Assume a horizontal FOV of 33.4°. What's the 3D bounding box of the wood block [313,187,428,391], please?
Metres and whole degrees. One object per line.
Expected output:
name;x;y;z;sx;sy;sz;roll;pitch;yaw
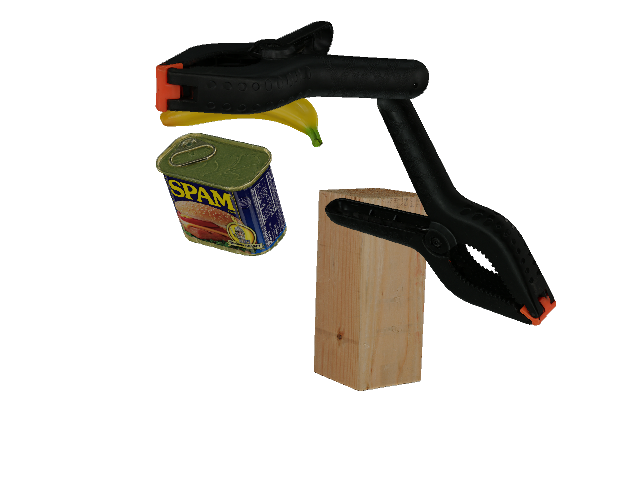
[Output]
wood block;0.054;0.049;1.172;0.090;0.206;0.091;-4;11;-35

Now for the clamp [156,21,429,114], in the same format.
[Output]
clamp;-0.030;-0.112;0.683;0.171;0.039;0.120;-7;22;-25

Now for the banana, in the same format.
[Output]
banana;-0.084;-0.149;1.225;0.198;0.037;0.069;8;42;16

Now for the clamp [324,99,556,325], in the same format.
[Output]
clamp;0.099;-0.016;0.836;0.210;0.165;0.036;38;55;17

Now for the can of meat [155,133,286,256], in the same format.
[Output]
can of meat;-0.084;-0.038;0.929;0.102;0.084;0.057;15;48;29
